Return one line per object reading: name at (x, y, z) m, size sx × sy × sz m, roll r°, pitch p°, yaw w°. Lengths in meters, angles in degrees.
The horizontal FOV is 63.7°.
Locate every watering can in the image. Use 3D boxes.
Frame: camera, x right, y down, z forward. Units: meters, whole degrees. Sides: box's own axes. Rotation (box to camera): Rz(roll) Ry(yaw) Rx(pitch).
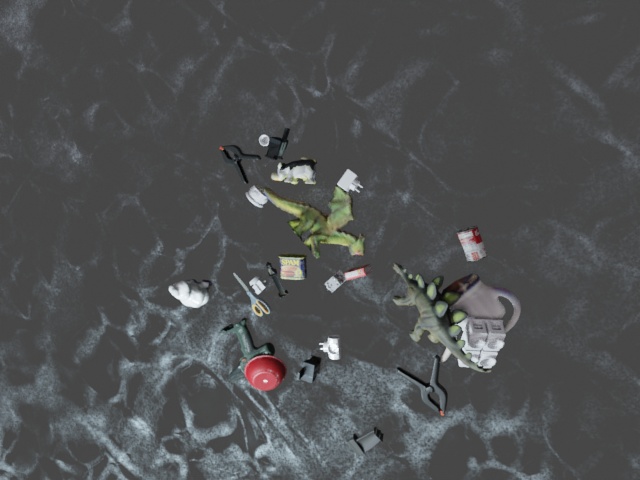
watering can at (0.472, 0.248, 1.674) m, size 0.343 × 0.105 × 0.225 m, roll -40°, pitch 86°, yaw 28°

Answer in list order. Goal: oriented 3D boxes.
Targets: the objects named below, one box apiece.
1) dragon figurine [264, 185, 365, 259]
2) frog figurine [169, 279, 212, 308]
dragon figurine at (0.006, -0.091, 1.816) m, size 0.242 × 0.122 × 0.412 m, roll -39°, pitch 85°, yaw 2°
frog figurine at (-0.507, 0.210, 1.983) m, size 0.138 × 0.161 × 0.121 m, roll 21°, pitch 105°, yaw 16°
